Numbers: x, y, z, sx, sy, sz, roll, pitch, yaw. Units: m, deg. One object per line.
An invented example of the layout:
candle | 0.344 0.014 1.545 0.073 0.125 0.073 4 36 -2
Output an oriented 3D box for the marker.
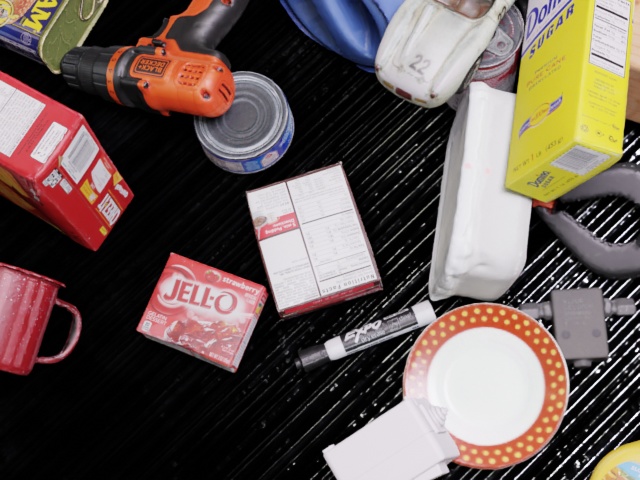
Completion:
marker | 0.036 0.080 0.873 0.121 0.020 0.020 -22 72 0

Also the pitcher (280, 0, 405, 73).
pitcher | 0.080 -0.274 0.903 0.145 0.149 0.242 47 71 -21

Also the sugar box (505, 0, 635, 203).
sugar box | 0.184 -0.125 0.781 0.048 0.093 0.176 17 66 -18

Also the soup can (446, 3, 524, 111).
soup can | 0.132 -0.152 0.889 0.068 0.102 0.068 -2 73 6

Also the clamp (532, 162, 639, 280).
clamp | 0.277 -0.016 0.848 0.210 0.036 0.164 23 99 16

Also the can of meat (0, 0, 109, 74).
can of meat | -0.256 -0.215 0.979 0.084 0.057 0.102 25 77 16

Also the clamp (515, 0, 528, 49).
clamp | 0.183 -0.199 0.913 0.039 0.120 0.171 -8 93 0

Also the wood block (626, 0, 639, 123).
wood block | 0.313 -0.133 0.837 0.206 0.091 0.090 16 74 -9

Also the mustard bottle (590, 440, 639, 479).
mustard bottle | 0.240 0.210 0.789 0.096 0.058 0.191 23 77 18

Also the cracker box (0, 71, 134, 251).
cracker box | -0.275 -0.088 0.885 0.214 0.164 0.072 28 76 13

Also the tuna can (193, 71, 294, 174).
tuna can | -0.067 -0.103 0.934 0.086 0.034 0.086 -2 73 6

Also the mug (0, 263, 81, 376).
mug | -0.256 0.067 0.883 0.117 0.093 0.081 20 79 -26

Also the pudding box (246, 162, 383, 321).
pudding box | -0.006 0.001 0.893 0.090 0.039 0.113 -17 74 0

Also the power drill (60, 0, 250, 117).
power drill | -0.127 -0.198 0.947 0.185 0.057 0.187 15 72 29

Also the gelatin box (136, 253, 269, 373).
gelatin box | -0.098 0.060 0.889 0.089 0.030 0.073 20 76 12
